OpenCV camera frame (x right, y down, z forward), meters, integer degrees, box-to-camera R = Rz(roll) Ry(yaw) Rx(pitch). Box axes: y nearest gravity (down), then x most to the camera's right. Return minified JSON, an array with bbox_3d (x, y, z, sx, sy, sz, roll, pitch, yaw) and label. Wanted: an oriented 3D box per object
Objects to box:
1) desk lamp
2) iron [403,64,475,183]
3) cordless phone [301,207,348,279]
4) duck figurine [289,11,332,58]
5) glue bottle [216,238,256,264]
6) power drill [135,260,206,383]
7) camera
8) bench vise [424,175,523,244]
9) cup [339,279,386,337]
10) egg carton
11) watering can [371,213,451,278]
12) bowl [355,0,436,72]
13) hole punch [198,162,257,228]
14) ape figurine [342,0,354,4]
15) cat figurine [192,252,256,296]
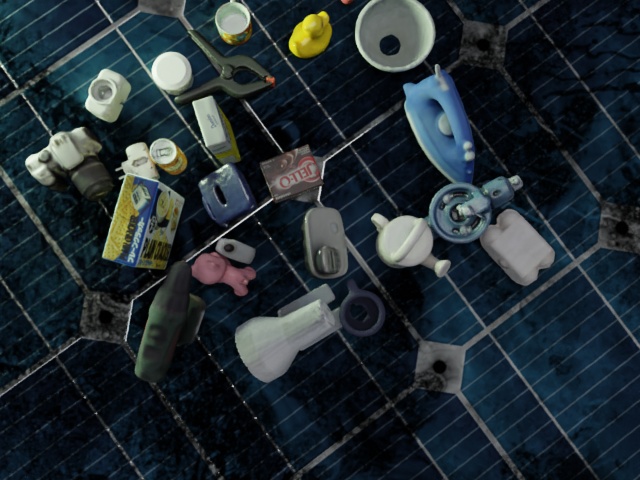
[{"bbox_3d":[-0.049,0.170,1.097,0.203,0.213,0.118,-31,87,-3],"label":"desk lamp"},{"bbox_3d":[0.269,-0.231,1.171,0.118,0.141,0.258,-24,87,-3],"label":"iron"},{"bbox_3d":[0.010,0.004,1.125,0.094,0.185,0.148,-10,86,-2],"label":"cordless phone"},{"bbox_3d":[-0.020,-0.438,1.203,0.104,0.086,0.077,-41,88,-4],"label":"duck figurine"},{"bbox_3d":[-0.171,0.019,1.124,0.078,0.173,0.037,18,86,0],"label":"glue bottle"},{"bbox_3d":[-0.279,0.150,1.094,0.075,0.208,0.230,18,86,0],"label":"power drill"},{"bbox_3d":[-0.497,-0.141,1.160,0.143,0.100,0.137,-36,88,-4],"label":"camera"},{"bbox_3d":[0.303,-0.081,1.123,0.121,0.219,0.207,44,86,2],"label":"bench vise"},{"bbox_3d":[0.077,0.135,1.163,0.091,0.095,0.118,-21,87,-3],"label":"cup"},{"bbox_3d":[0.410,0.016,1.195,0.107,0.069,0.150,-44,88,-4],"label":"egg carton"},{"bbox_3d":[0.178,0.006,1.126,0.173,0.194,0.101,16,86,0],"label":"watering can"},{"bbox_3d":[0.155,-0.427,1.214,0.167,0.074,0.167,0,86,-2],"label":"bowl"},{"bbox_3d":[-0.191,-0.090,1.172,0.101,0.091,0.109,-27,87,-3],"label":"hole punch"},{"bbox_3d":[0.056,-0.548,1.210,0.076,0.092,0.078,-12,86,-2],"label":"ape figurine"},{"bbox_3d":[-0.198,0.065,1.148,0.128,0.117,0.067,22,86,0],"label":"cat figurine"}]
